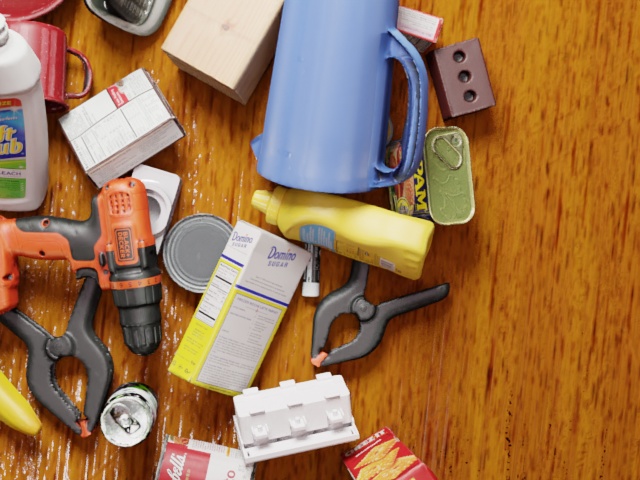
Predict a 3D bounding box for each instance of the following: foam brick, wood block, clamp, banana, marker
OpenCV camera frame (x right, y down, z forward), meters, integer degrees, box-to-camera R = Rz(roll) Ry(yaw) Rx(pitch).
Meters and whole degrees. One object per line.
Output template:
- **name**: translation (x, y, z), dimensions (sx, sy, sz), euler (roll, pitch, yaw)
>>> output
- **foam brick**: translation (0.153, -0.174, 1.161), dimensions (0.053, 0.051, 0.078), euler (-16, 91, -3)
- **wood block**: translation (-0.071, -0.260, 1.123), dimensions (0.091, 0.090, 0.206), euler (30, 89, 6)
- **clamp**: translation (0.058, 0.076, 1.165), dimensions (0.120, 0.039, 0.171), euler (32, 89, 7)
- **clamp**: translation (-0.288, 0.111, 1.149), dimensions (0.164, 0.036, 0.210), euler (-10, 90, 1)
- **banana**: translation (-0.361, 0.126, 1.135), dimensions (0.037, 0.070, 0.198), euler (-32, 101, -46)
- **marker**: translation (-0.008, 0.001, 1.171), dimensions (0.020, 0.020, 0.121), euler (2, 91, -3)

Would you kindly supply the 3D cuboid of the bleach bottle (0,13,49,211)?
- **bleach bottle**: translation (-0.320, -0.126, 1.043), dimensions (0.102, 0.251, 0.068), euler (8, 56, -6)

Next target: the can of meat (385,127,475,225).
- **can of meat**: translation (0.115, -0.065, 1.138), dimensions (0.057, 0.084, 0.102), euler (-6, 91, -27)

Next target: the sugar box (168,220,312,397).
- **sugar box**: translation (-0.084, 0.075, 1.133), dimensions (0.048, 0.093, 0.176), euler (21, 87, 40)

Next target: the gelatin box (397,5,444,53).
- **gelatin box**: translation (0.082, -0.232, 1.146), dimensions (0.089, 0.073, 0.030), euler (16, 90, -3)

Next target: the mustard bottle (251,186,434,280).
- **mustard bottle**: translation (0.020, -0.015, 1.112), dimensions (0.191, 0.096, 0.058), euler (17, 76, 7)

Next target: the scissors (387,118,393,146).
- **scissors**: translation (0.025, -0.176, 1.171), dimensions (0.096, 0.016, 0.202), euler (-7, 92, 0)

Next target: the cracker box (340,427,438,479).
- **cracker box**: translation (0.101, 0.288, 1.084), dimensions (0.072, 0.214, 0.164), euler (-32, 92, -4)

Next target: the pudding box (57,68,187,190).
- **pudding box**: translation (-0.211, -0.119, 1.129), dimensions (0.113, 0.039, 0.090), euler (-33, 58, 0)

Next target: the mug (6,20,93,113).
- **mug**: translation (-0.297, -0.180, 1.124), dimensions (0.117, 0.093, 0.081), euler (3, 85, -23)

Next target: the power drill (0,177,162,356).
- **power drill**: translation (-0.256, 0.035, 1.098), dimensions (0.187, 0.057, 0.184), euler (-6, 94, 4)

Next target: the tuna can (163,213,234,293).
- **tuna can**: translation (-0.126, 0.014, 1.158), dimensions (0.086, 0.034, 0.086), euler (0, 91, -3)

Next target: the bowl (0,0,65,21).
- **bowl**: translation (-0.325, -0.306, 1.132), dimensions (0.162, 0.055, 0.162), euler (0, 91, -3)

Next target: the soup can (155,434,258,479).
- **soup can**: translation (-0.123, 0.252, 1.145), dimensions (0.102, 0.068, 0.068), euler (13, 90, -4)

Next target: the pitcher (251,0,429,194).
- **pitcher**: translation (0.024, -0.172, 1.064), dimensions (0.149, 0.145, 0.243), euler (2, 109, -17)
